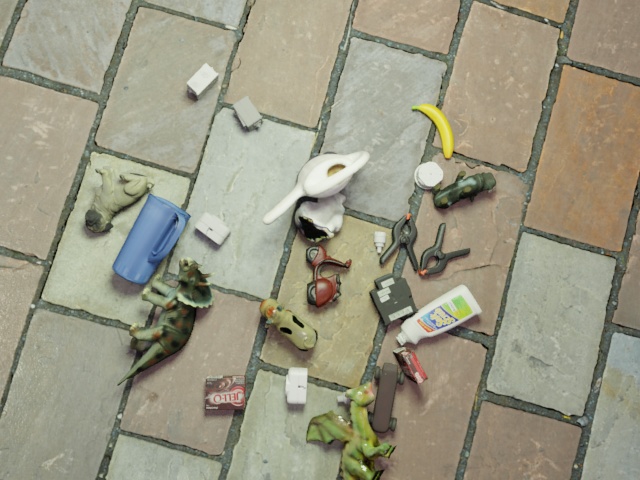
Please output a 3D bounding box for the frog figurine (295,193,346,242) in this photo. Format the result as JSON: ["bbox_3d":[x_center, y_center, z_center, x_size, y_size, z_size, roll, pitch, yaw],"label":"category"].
[{"bbox_3d":[0.005,-0.076,1.519,0.137,0.120,0.163,20,50,7],"label":"frog figurine"}]

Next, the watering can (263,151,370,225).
[{"bbox_3d":[-0.021,-0.160,1.453,0.348,0.226,0.103,-31,107,-4],"label":"watering can"}]

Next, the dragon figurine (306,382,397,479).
[{"bbox_3d":[0.070,0.590,1.458,0.244,0.122,0.407,31,102,20],"label":"dragon figurine"}]
